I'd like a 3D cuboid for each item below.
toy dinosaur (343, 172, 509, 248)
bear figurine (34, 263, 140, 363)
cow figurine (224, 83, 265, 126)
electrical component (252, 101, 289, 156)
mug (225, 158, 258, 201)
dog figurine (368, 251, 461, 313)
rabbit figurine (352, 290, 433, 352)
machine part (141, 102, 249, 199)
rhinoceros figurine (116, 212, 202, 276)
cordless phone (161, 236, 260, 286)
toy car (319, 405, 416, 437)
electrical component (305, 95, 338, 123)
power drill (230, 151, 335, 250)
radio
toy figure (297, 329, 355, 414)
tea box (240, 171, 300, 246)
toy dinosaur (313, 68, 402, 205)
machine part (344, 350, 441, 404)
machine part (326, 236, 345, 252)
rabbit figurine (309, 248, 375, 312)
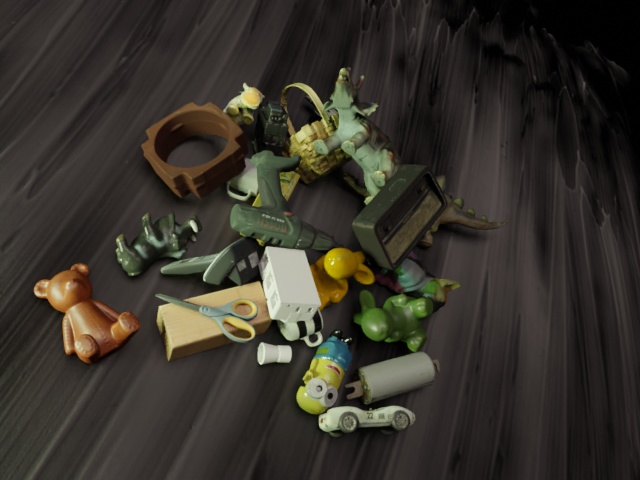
[{"bbox_3d":[0.279,-0.089,1.404,0.471,0.105,0.198,23,57,-7],"label":"toy dinosaur"},{"bbox_3d":[-0.436,0.125,0.997,0.120,0.132,0.196,-26,80,-36],"label":"bear figurine"},{"bbox_3d":[-0.187,-0.327,1.320,0.068,0.167,0.098,36,46,-22],"label":"cow figurine"},{"bbox_3d":[-0.121,-0.266,1.312,0.058,0.134,0.115,4,31,-22],"label":"electrical component"},{"bbox_3d":[-0.191,-0.147,1.278,0.107,0.080,0.109,19,67,2],"label":"mug"},{"bbox_3d":[0.228,0.074,1.298,0.219,0.108,0.191,19,54,-16],"label":"dog figurine"},{"bbox_3d":[0.147,0.167,1.177,0.159,0.121,0.170,26,16,35],"label":"rabbit figurine"},{"bbox_3d":[-0.281,-0.205,1.225,0.201,0.087,0.202,-38,62,-18],"label":"machine part"},{"bbox_3d":[-0.338,0.001,1.134,0.112,0.073,0.190,46,57,9],"label":"rhinoceros figurine"},{"bbox_3d":[-0.230,0.047,1.144,0.146,0.184,0.088,-41,123,-68],"label":"cordless phone"},{"bbox_3d":[0.098,0.367,1.097,0.202,0.073,0.056,4,62,-19],"label":"toy car"},{"bbox_3d":[0.005,-0.348,1.477,0.119,0.047,0.075,37,56,2],"label":"electrical component"},{"bbox_3d":[-0.078,-0.082,1.167,0.232,0.086,0.207,6,74,-21],"label":"power drill"},{"bbox_3d":[0.179,-0.057,1.189,0.229,0.073,0.131,-48,125,-25],"label":"radio"},{"bbox_3d":[0.015,0.275,1.116,0.082,0.089,0.180,20,47,7],"label":"toy figure"},{"bbox_3d":[-0.116,-0.083,1.253,0.068,0.098,0.169,27,55,-6],"label":"tea box"},{"bbox_3d":[0.125,-0.213,1.283,0.404,0.131,0.192,50,53,-22],"label":"toy dinosaur"},{"bbox_3d":[0.161,0.295,1.161,0.243,0.079,0.079,-9,66,-24],"label":"machine part"},{"bbox_3d":[-0.003,-0.004,1.273,0.139,0.084,0.039,27,87,9],"label":"machine part"},{"bbox_3d":[0.039,0.076,1.180,0.162,0.173,0.122,-7,61,-20],"label":"rabbit figurine"}]
